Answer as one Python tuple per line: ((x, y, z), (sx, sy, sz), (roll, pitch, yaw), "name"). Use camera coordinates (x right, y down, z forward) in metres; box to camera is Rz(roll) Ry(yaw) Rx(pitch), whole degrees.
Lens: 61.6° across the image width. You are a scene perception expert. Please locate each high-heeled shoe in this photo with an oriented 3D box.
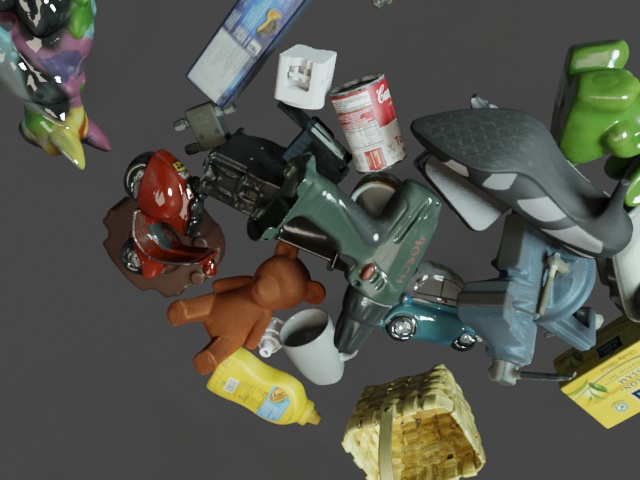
((0.216, -0.057, 0.587), (0.249, 0.086, 0.145), (25, 160, 20), "high-heeled shoe")

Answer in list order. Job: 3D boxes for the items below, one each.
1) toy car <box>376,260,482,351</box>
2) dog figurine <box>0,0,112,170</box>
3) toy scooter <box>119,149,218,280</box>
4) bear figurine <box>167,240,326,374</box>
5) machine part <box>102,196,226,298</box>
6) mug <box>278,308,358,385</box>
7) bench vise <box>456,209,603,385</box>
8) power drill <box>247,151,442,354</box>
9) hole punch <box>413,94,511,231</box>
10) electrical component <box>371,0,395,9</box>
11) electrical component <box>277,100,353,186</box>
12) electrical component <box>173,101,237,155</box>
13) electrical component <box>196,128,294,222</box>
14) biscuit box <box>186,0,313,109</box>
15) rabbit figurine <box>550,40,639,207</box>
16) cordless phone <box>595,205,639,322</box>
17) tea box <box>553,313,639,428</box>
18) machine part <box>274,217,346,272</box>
((0.144, 0.080, 0.720), (0.162, 0.109, 0.102), (12, 102, -2), "toy car")
((-0.328, -0.205, 0.682), (0.192, 0.108, 0.219), (-18, 116, 18), "dog figurine")
((-0.186, -0.019, 0.693), (0.135, 0.075, 0.183), (21, 114, 13), "toy scooter")
((-0.100, 0.091, 0.768), (0.196, 0.132, 0.120), (-33, 83, 32), "bear figurine")
((-0.233, 0.001, 0.792), (0.180, 0.056, 0.179), (6, 118, 12), "machine part")
((0.007, 0.164, 0.812), (0.110, 0.081, 0.107), (-15, 123, 15), "mug")
((0.275, 0.083, 0.651), (0.240, 0.223, 0.129), (30, 146, -32), "bench vise")
((0.022, 0.012, 0.619), (0.207, 0.086, 0.232), (31, 101, -19), "power drill")
((0.185, -0.084, 0.640), (0.116, 0.092, 0.142), (-40, 94, 4), "hole punch")
((0.052, -0.301, 0.574), (0.078, 0.045, 0.102), (-3, 116, 13), "electrical component")
((-0.015, -0.119, 0.667), (0.119, 0.075, 0.048), (39, 118, -13), "electrical component")
((-0.147, -0.149, 0.713), (0.094, 0.021, 0.063), (-15, 113, 19), "electrical component")
((-0.070, -0.079, 0.678), (0.134, 0.115, 0.058), (24, 124, 0), "electrical component")
((-0.070, -0.249, 0.620), (0.059, 0.063, 0.202), (42, 118, -9), "biscuit box")
((0.337, -0.115, 0.559), (0.170, 0.121, 0.158), (7, 125, 13), "rabbit figurine")
((0.366, 0.043, 0.599), (0.089, 0.184, 0.146), (-13, 113, 24), "cordless phone")
((0.415, 0.163, 0.716), (0.098, 0.068, 0.169), (38, 118, -7), "tea box")
((-0.002, -0.002, 0.732), (0.139, 0.039, 0.084), (22, 108, -12), "machine part")
